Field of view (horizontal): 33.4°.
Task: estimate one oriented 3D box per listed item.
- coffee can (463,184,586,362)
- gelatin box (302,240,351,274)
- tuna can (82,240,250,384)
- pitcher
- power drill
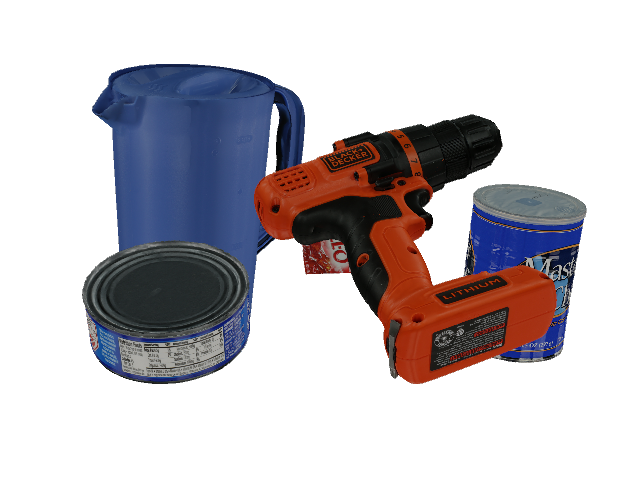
[{"bbox_3d":[0.185,0.029,0.996,0.103,0.140,0.103,4,19,-2],"label":"coffee can"},{"bbox_3d":[0.013,-0.003,1.288,0.073,0.089,0.030,-2,29,11],"label":"gelatin box"},{"bbox_3d":[-0.079,0.036,0.558,0.086,0.034,0.086,0,32,0],"label":"tuna can"},{"bbox_3d":[-0.100,-0.023,0.898,0.149,0.243,0.145,7,21,8],"label":"pitcher"},{"bbox_3d":[0.070,-0.005,0.690,0.184,0.057,0.188,-20,44,-14],"label":"power drill"}]
